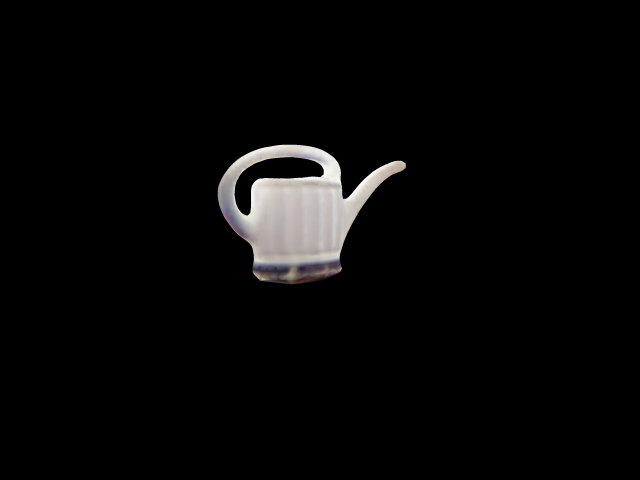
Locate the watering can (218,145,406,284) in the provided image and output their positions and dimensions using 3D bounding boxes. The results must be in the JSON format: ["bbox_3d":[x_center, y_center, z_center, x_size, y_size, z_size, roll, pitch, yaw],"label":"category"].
[{"bbox_3d":[0.003,-0.043,0.850,0.348,0.224,0.104,-2,4,-28],"label":"watering can"}]
